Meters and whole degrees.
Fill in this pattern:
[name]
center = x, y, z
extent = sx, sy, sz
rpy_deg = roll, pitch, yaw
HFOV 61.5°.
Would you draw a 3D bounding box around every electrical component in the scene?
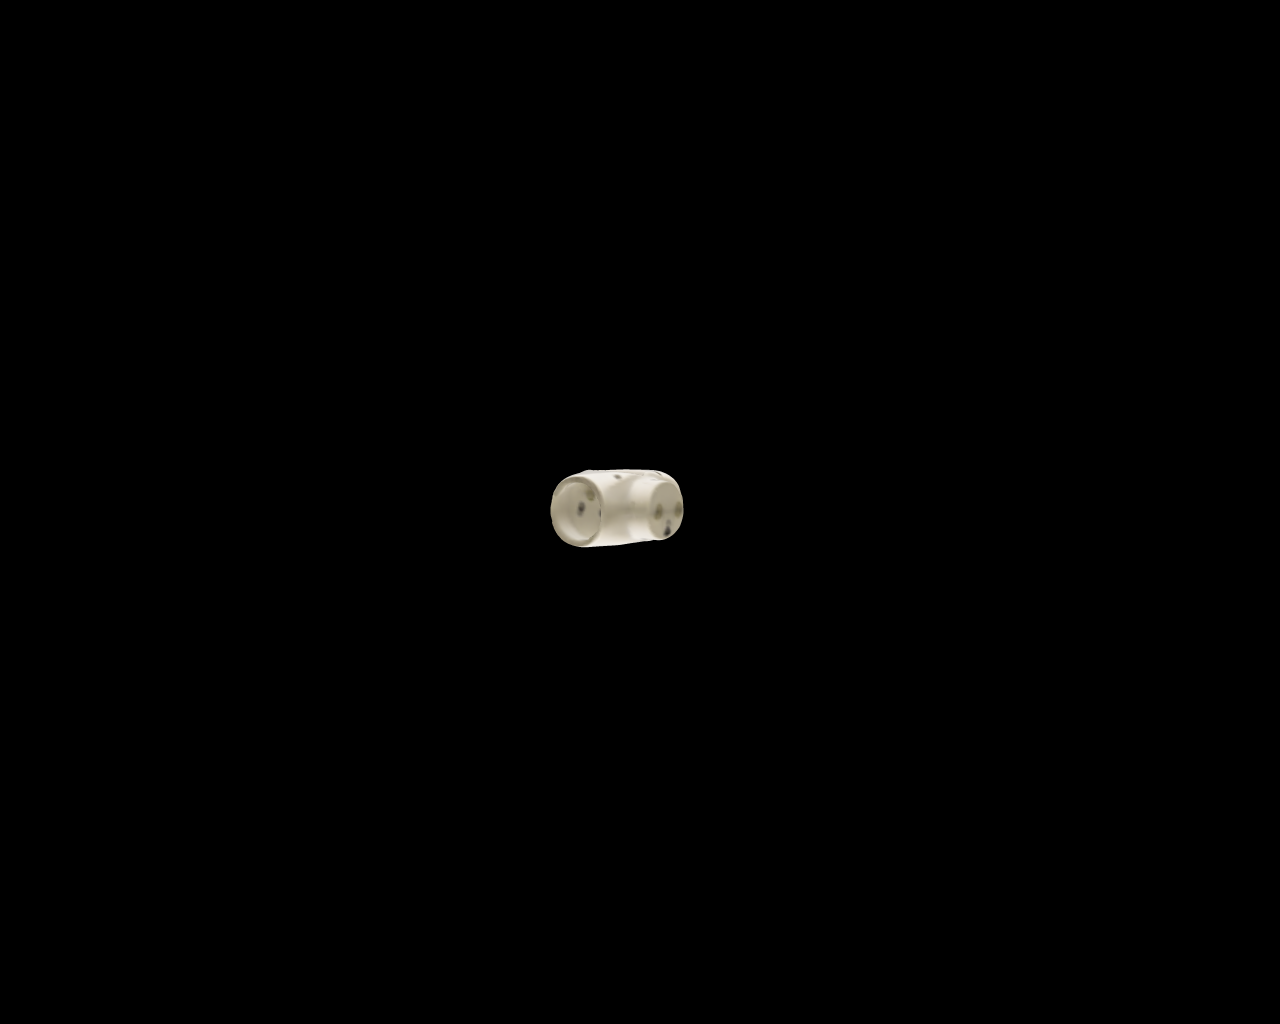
[electrical component]
center = 0.001, -0.003, 0.650
extent = 0.079, 0.043, 0.077
rpy_deg = 4, 6, 39
